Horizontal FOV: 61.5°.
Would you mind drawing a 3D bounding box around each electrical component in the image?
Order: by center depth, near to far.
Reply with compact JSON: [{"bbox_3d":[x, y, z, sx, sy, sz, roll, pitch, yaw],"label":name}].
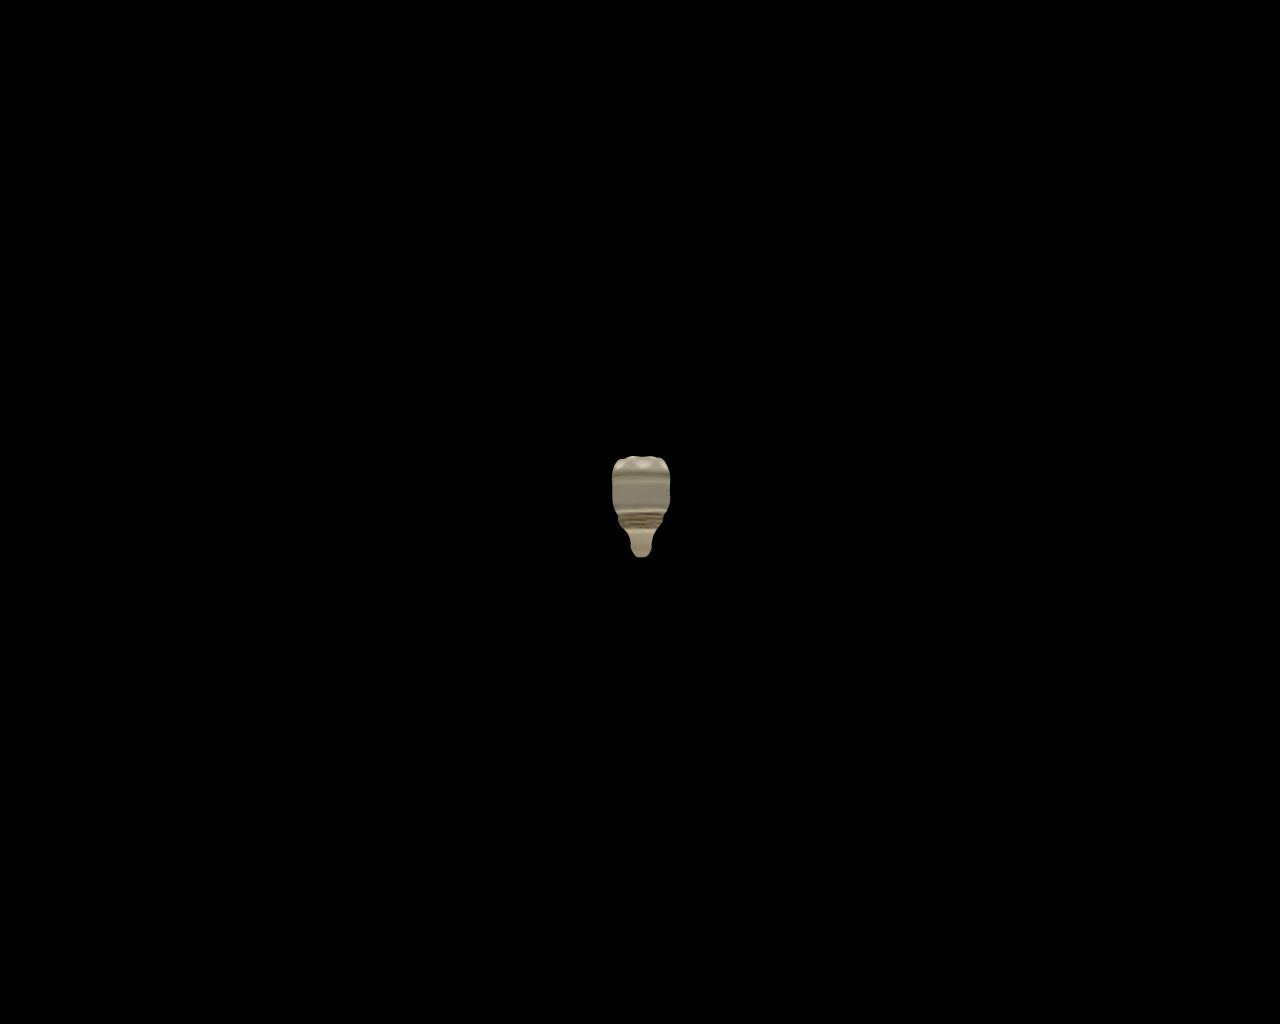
[{"bbox_3d":[0.001,-0.003,0.650,0.035,0.061,0.035,0,-2,0],"label":"electrical component"}]
